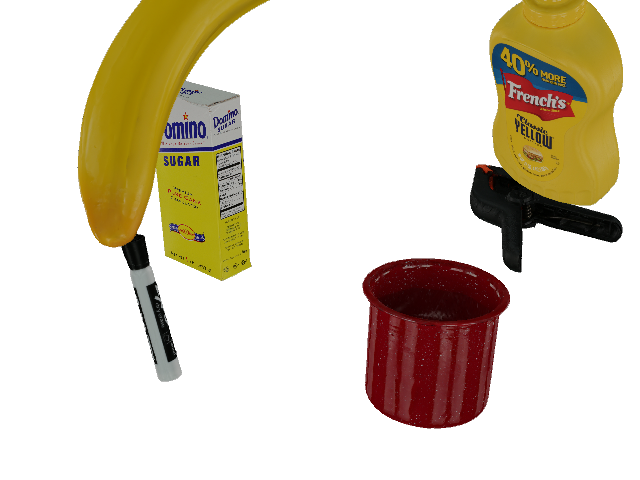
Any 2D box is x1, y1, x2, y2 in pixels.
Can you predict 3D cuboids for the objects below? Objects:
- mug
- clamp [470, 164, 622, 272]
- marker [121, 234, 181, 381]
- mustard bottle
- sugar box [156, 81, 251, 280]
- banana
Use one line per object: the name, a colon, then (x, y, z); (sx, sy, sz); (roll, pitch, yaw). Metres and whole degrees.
mug: (0.074, 0.062, 0.701); (0.093, 0.081, 0.117); (7, 24, 9)
clamp: (0.208, -0.030, 1.033); (0.120, 0.039, 0.171); (-7, 34, -12)
marker: (-0.129, 0.050, 0.811); (0.020, 0.121, 0.020); (-11, 17, 3)
mustard bottle: (0.163, -0.112, 0.741); (0.058, 0.191, 0.096); (-41, 55, -21)
sugar box: (-0.115, -0.058, 1.018); (0.093, 0.176, 0.048); (19, 34, 41)
banana: (-0.062, -0.086, 0.493); (0.070, 0.197, 0.037); (28, -25, 17)
